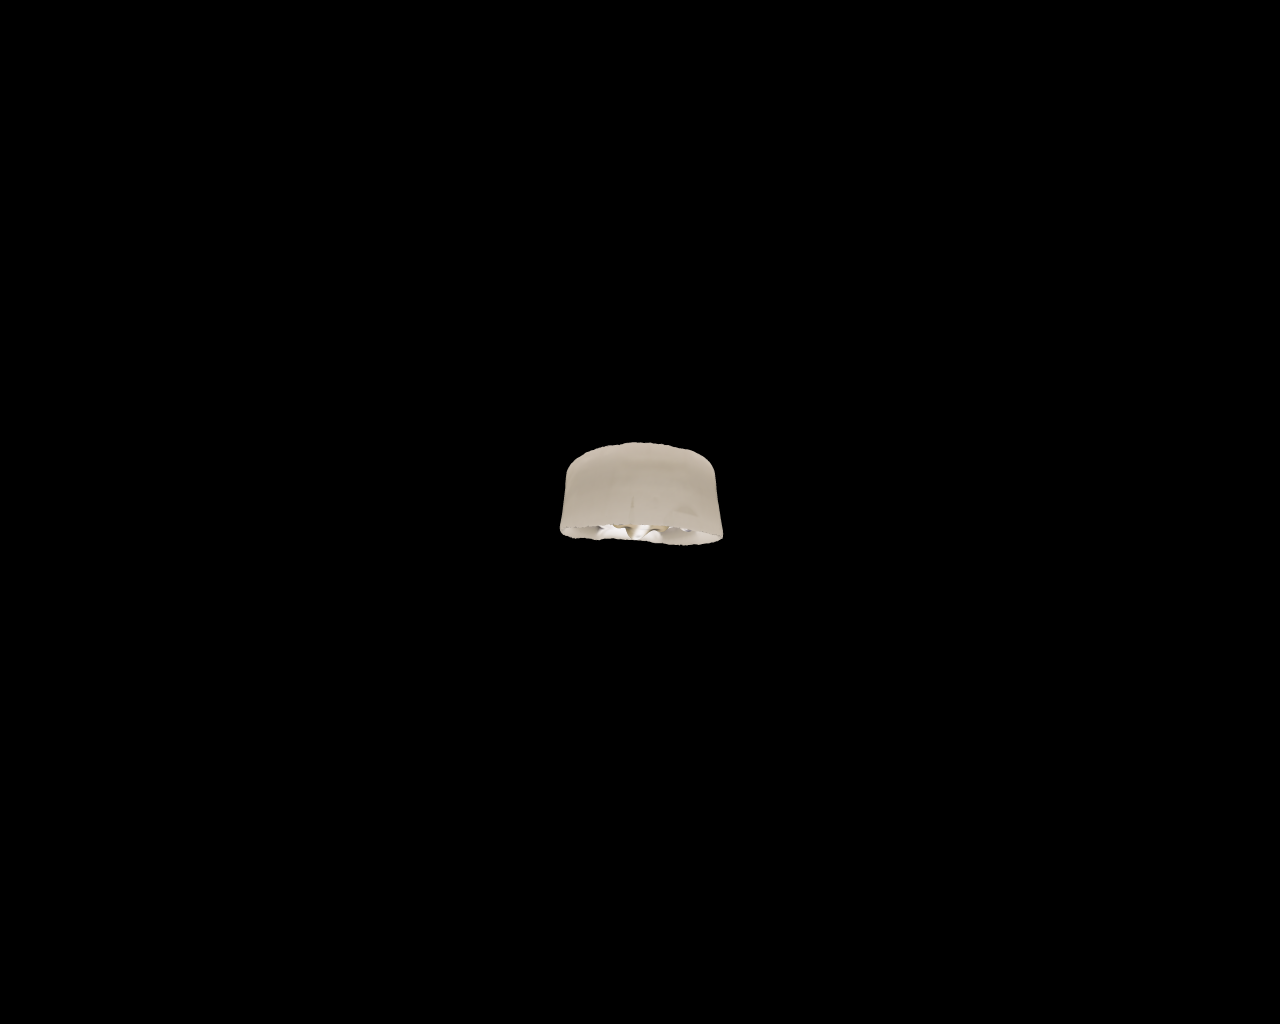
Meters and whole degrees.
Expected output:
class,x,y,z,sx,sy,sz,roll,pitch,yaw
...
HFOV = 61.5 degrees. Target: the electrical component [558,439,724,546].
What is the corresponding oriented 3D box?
class,x,y,z,sx,sy,sz,roll,pitch,yaw
electrical component,0.001,-0.003,0.650,0.099,0.064,0.099,0,-21,0
